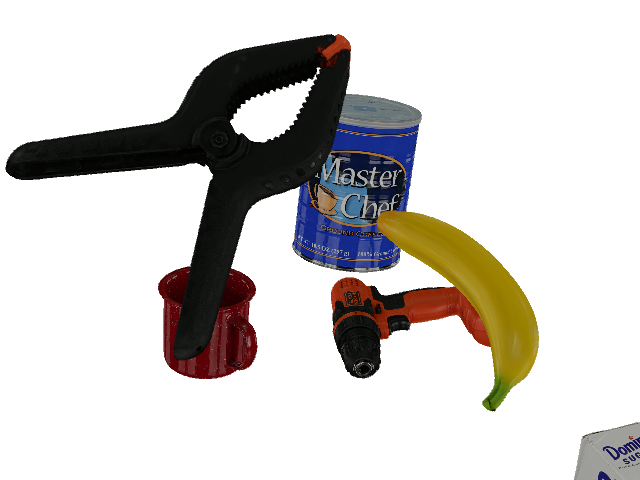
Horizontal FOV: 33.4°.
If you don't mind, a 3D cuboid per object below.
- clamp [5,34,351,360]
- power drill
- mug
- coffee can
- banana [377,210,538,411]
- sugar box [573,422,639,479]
[{"bbox_3d":[-0.055,-0.041,0.626,0.210,0.164,0.036,-35,-15,-11],"label":"clamp"},{"bbox_3d":[0.106,0.092,1.207,0.187,0.057,0.184,-3,27,-3],"label":"power drill"},{"bbox_3d":[-0.102,0.084,1.027,0.117,0.081,0.093,25,32,37],"label":"mug"},{"bbox_3d":[0.032,-0.054,0.977,0.103,0.140,0.103,6,19,-2],"label":"coffee can"},{"bbox_3d":[0.112,0.036,0.808,0.069,0.037,0.198,-15,48,-17],"label":"banana"},{"bbox_3d":[0.180,0.175,0.501,0.048,0.093,0.176,-9,28,-21],"label":"sugar box"}]
